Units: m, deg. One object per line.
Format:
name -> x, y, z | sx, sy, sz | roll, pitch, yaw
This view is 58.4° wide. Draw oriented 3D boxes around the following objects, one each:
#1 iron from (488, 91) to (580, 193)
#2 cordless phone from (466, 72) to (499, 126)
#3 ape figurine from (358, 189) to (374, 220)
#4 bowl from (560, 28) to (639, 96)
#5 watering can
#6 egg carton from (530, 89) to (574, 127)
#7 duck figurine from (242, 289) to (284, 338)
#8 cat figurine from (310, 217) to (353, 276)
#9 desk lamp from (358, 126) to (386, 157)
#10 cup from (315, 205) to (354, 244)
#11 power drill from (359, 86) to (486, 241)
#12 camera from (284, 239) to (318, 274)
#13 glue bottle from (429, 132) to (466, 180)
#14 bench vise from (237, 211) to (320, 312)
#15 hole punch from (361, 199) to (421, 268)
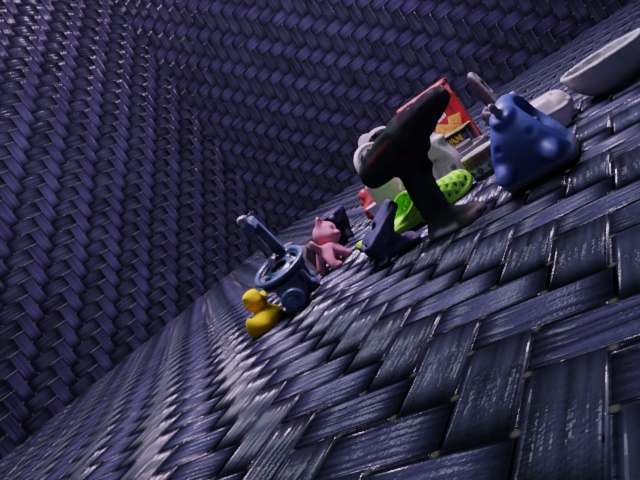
iron -> 0.326, -0.179, 0.913 | 0.118, 0.141, 0.259 | -31, 7, 33
cordless phone -> 0.449, -0.364, 1.481 | 0.094, 0.185, 0.148 | -32, 7, 26
ape figurine -> 0.141, -0.102, 1.591 | 0.076, 0.092, 0.078 | -29, 9, 48
bowl -> 0.565, -0.333, 1.121 | 0.167, 0.075, 0.167 | -35, 6, 5
watering can -> 0.153, -0.131, 1.251 | 0.172, 0.194, 0.101 | -28, 9, 49
egg carton -> 0.430, -0.237, 1.140 | 0.150, 0.069, 0.107 | -31, 7, 34
duck figurine -> -0.129, 0.144, 1.182 | 0.077, 0.086, 0.105 | -32, 7, 31
cat figurine -> 0.012, 0.005, 1.340 | 0.067, 0.118, 0.128 | -32, 7, 31
desk lamp -> 0.187, -0.208, 1.578 | 0.118, 0.213, 0.203 | -36, 6, -4
cup -> 0.049, -0.035, 1.562 | 0.091, 0.095, 0.117 | -35, 6, -1
power drill -> 0.171, -0.112, 0.928 | 0.076, 0.208, 0.229 | -40, 8, -39
camera -> -0.049, 0.045, 1.452 | 0.137, 0.101, 0.143 | -39, 7, -30
glue bottle -> 0.265, -0.203, 1.292 | 0.078, 0.173, 0.037 | -29, 9, 44
bench vise -> -0.100, 0.039, 1.200 | 0.121, 0.220, 0.207 | -36, 6, -7
hole punch -> 0.115, -0.013, 1.035 | 0.101, 0.091, 0.108 | -35, 6, 0
